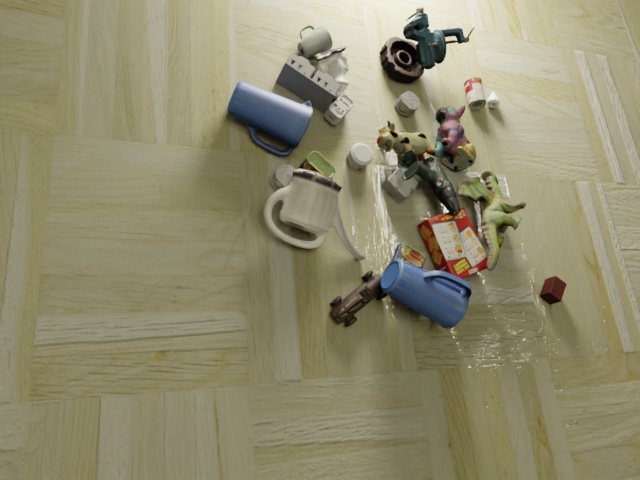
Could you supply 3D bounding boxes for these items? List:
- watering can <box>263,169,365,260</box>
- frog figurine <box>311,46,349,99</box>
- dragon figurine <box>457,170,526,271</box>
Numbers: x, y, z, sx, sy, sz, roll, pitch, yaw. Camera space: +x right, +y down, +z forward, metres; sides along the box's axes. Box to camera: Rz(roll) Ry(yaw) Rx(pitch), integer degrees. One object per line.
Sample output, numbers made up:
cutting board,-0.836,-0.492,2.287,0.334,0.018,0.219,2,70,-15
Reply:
watering can,0.005,-0.076,1.508,0.346,0.104,0.225,19,85,-23
frog figurine,0.044,-0.557,1.738,0.140,0.123,0.156,-39,125,-37
dragon figurine,0.551,-0.101,1.733,0.243,0.120,0.419,40,48,0
